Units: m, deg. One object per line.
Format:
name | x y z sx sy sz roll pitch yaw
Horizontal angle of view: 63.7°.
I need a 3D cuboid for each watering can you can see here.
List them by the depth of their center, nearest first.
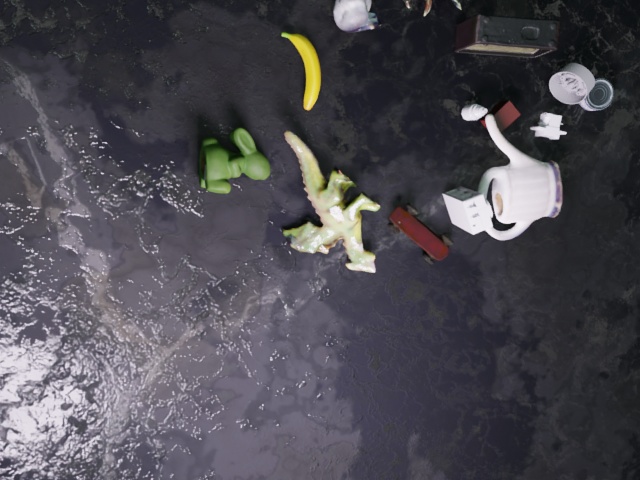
watering can | 0.523 -0.164 1.347 0.224 0.342 0.105 -8 21 -6

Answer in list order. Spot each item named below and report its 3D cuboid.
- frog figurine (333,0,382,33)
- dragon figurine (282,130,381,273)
frog figurine | 0.076 -0.578 1.213 0.122 0.156 0.141 -10 34 23
dragon figurine | 0.004 -0.066 1.316 0.408 0.241 0.124 39 11 -10
